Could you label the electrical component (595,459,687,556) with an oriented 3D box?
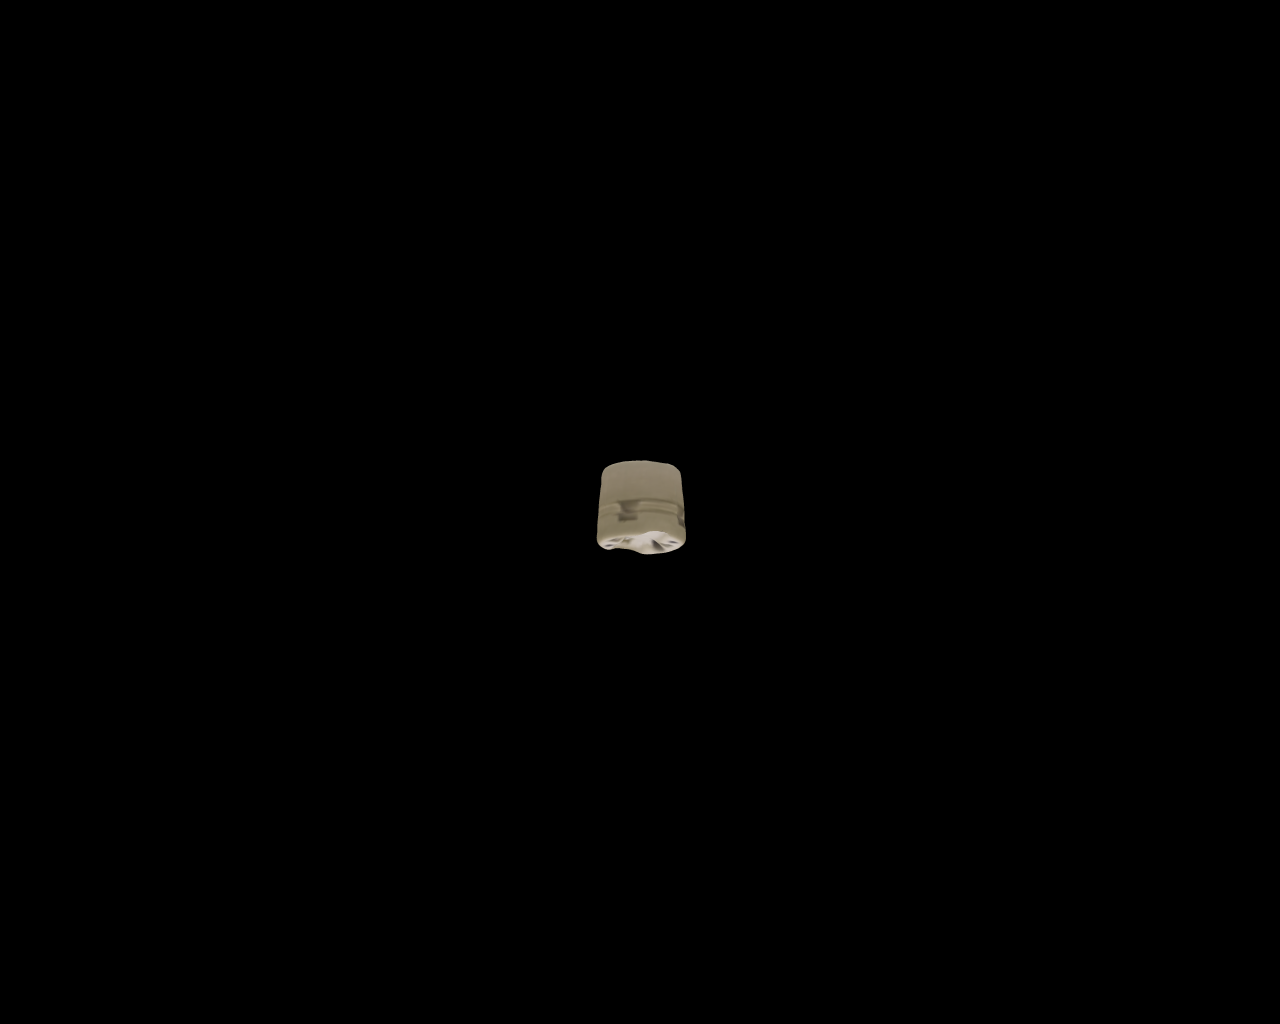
[{"bbox_3d":[0.001,-0.003,0.650,0.055,0.047,0.055,0,-16,0],"label":"electrical component"}]
